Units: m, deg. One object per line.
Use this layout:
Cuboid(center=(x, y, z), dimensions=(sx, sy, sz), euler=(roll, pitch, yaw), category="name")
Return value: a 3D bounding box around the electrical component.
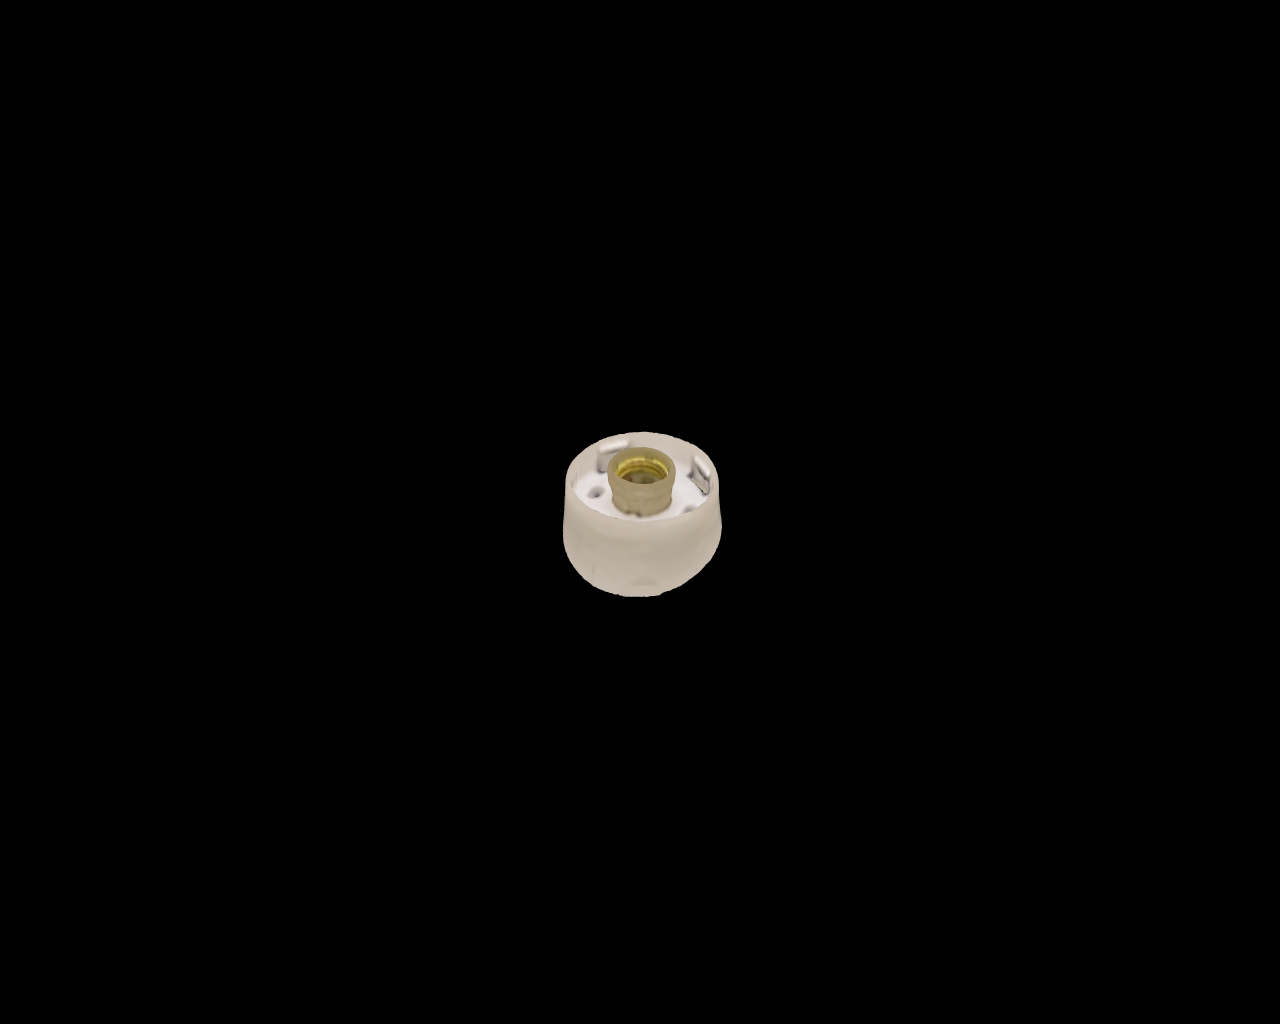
Cuboid(center=(0.001, -0.003, 0.650), dimensions=(0.099, 0.064, 0.099), euler=(0, 39, 0), category="electrical component")
